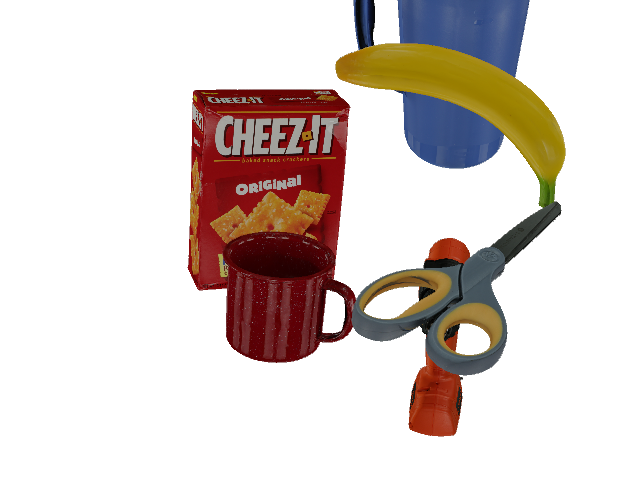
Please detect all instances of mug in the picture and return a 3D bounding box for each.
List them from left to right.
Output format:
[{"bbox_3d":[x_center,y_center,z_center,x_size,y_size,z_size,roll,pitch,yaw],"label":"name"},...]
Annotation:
[{"bbox_3d":[-0.025,0.050,0.882,0.117,0.081,0.093,12,25,16],"label":"mug"}]

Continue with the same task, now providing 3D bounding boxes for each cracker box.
[{"bbox_3d":[-0.060,-0.056,1.184,0.164,0.214,0.072,-3,24,-18],"label":"cracker box"}]

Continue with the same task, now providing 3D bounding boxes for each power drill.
[{"bbox_3d":[0.128,0.111,1.135,0.057,0.188,0.184,7,25,9],"label":"power drill"}]

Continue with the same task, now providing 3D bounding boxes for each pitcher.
[{"bbox_3d":[0.129,-0.191,1.077,0.149,0.243,0.144,34,58,28],"label":"pitcher"}]

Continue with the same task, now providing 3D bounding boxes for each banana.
[{"bbox_3d":[0.109,-0.102,0.792,0.198,0.069,0.037,32,1,-3],"label":"banana"}]

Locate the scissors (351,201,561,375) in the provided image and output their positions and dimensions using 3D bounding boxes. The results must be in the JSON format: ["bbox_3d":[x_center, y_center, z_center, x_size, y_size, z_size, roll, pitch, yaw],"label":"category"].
[{"bbox_3d":[0.110,0.027,0.645,0.201,0.016,0.096,-20,43,-32],"label":"scissors"}]
